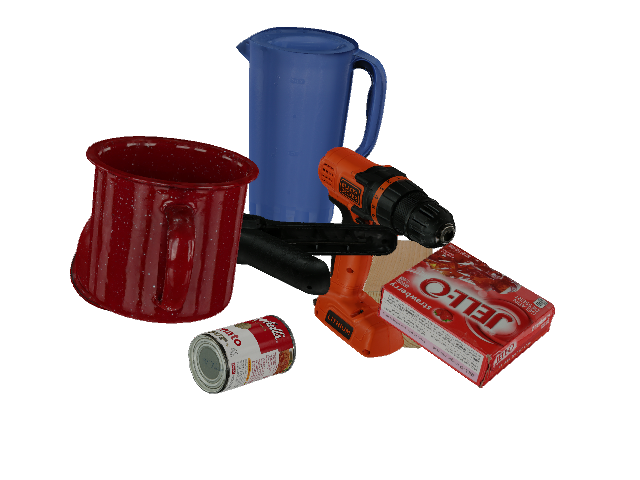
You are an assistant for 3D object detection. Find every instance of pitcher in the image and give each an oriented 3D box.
[{"bbox_3d":[-0.019,-0.134,1.319,0.144,0.243,0.149,-10,28,-29],"label":"pitcher"}]

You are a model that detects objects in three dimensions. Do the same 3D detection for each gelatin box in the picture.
[{"bbox_3d":[0.094,0.045,0.689,0.089,0.030,0.073,33,45,30],"label":"gelatin box"}]

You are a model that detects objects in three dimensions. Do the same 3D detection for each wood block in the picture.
[{"bbox_3d":[0.121,0.078,1.641,0.091,0.090,0.206,3,22,8],"label":"wood block"}]

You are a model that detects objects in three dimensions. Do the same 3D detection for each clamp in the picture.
[{"bbox_3d":[-0.057,0.002,0.831,0.210,0.036,0.164,8,12,14],"label":"clamp"}]

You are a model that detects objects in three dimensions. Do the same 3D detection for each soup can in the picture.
[{"bbox_3d":[-0.087,0.125,1.176,0.069,0.068,0.102,0,8,45],"label":"soup can"}]

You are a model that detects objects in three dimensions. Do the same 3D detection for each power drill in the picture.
[{"bbox_3d":[0.057,0.018,1.058,0.057,0.188,0.185,-10,31,-32],"label":"power drill"}]

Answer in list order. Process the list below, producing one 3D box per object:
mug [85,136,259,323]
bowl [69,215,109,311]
[{"bbox_3d":[-0.082,-0.002,0.576,0.093,0.081,0.117,3,19,-17],"label":"mug"},{"bbox_3d":[-0.170,-0.004,1.033,0.162,0.055,0.162,-6,40,5],"label":"bowl"}]
